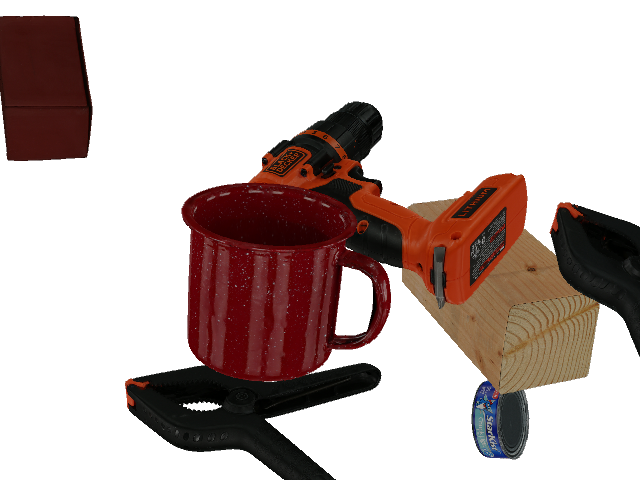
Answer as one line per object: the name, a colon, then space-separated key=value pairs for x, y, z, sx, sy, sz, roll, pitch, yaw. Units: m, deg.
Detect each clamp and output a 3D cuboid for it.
clamp: x=-0.056 y=0.137 z=0.878 sx=0.210 sy=0.036 sz=0.164 roll=11 pitch=31 yaw=17
clamp: x=0.229 y=0.031 z=0.726 sx=0.120 sy=0.039 sz=0.172 roll=-6 pitch=44 yaw=-28

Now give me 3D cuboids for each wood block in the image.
wood block: x=0.159 y=0.042 z=0.991 sx=0.090 sy=0.090 sz=0.206 roll=-8 pitch=28 yaw=-18

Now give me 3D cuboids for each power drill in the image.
power drill: x=0.047 y=-0.032 z=0.760 sx=0.188 sy=0.057 sz=0.184 roll=17 pitch=44 yaw=30

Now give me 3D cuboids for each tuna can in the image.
tuna can: x=0.197 y=0.195 z=1.167 sx=0.034 sy=0.086 sz=0.086 roll=-4 pitch=-2 yaw=32

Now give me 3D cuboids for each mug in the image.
mug: x=-0.019 y=0.025 z=0.574 sx=0.117 sy=0.081 sz=0.093 roll=12 pitch=24 yaw=15

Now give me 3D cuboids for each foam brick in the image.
foam brick: x=-0.174 y=-0.095 z=0.670 sx=0.051 sy=0.078 sz=0.053 roll=-4 pitch=-33 yaw=-18
